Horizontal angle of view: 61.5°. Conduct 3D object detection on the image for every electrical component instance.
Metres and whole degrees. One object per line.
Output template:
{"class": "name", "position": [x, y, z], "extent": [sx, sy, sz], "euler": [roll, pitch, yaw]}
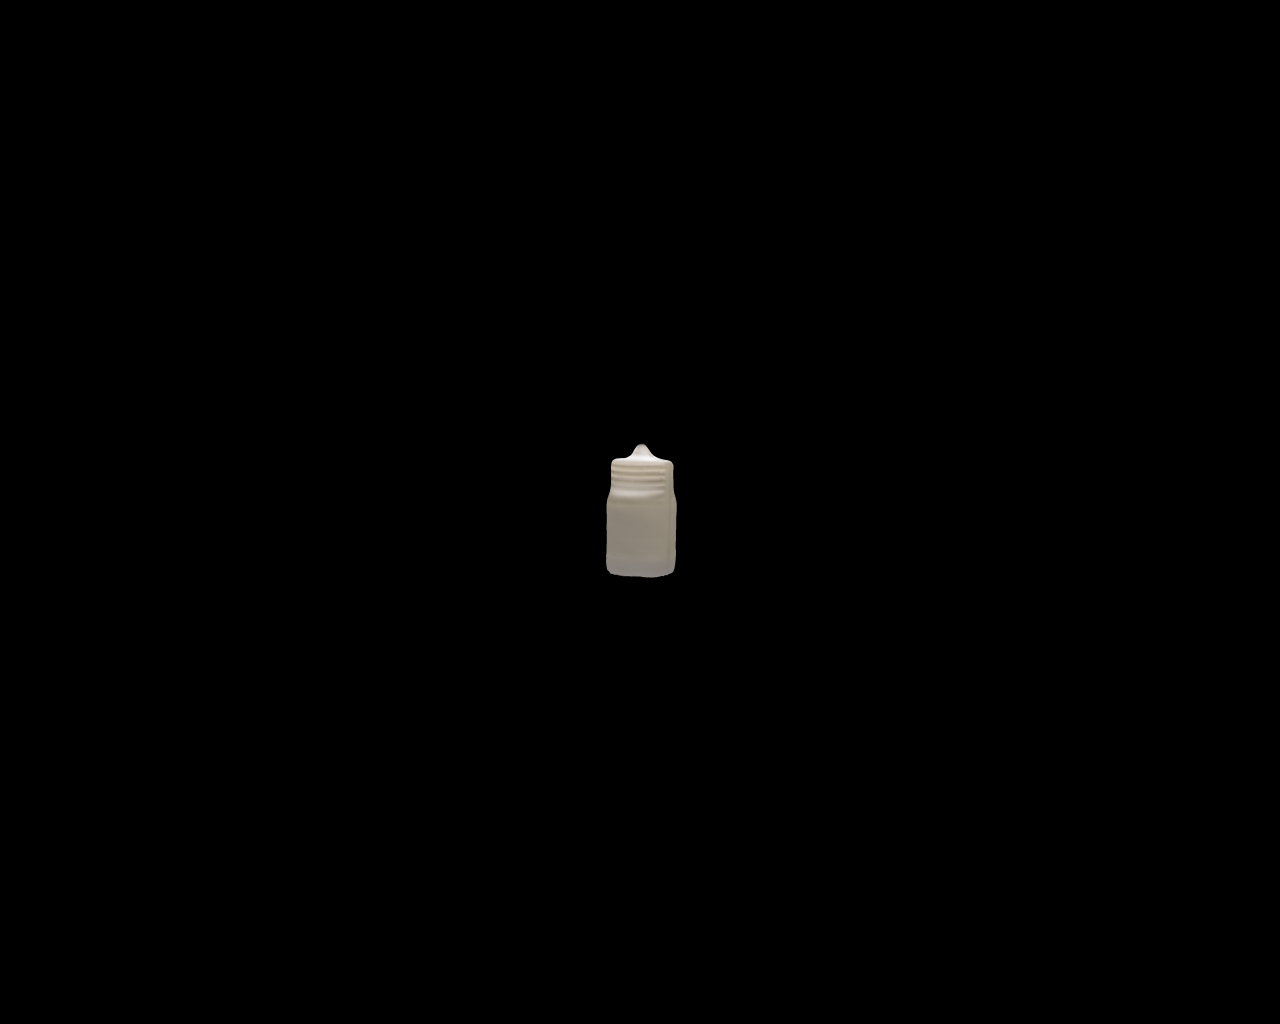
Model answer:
{"class": "electrical component", "position": [0.001, -0.003, 0.650], "extent": [0.043, 0.080, 0.043], "euler": [0, 7, 0]}
